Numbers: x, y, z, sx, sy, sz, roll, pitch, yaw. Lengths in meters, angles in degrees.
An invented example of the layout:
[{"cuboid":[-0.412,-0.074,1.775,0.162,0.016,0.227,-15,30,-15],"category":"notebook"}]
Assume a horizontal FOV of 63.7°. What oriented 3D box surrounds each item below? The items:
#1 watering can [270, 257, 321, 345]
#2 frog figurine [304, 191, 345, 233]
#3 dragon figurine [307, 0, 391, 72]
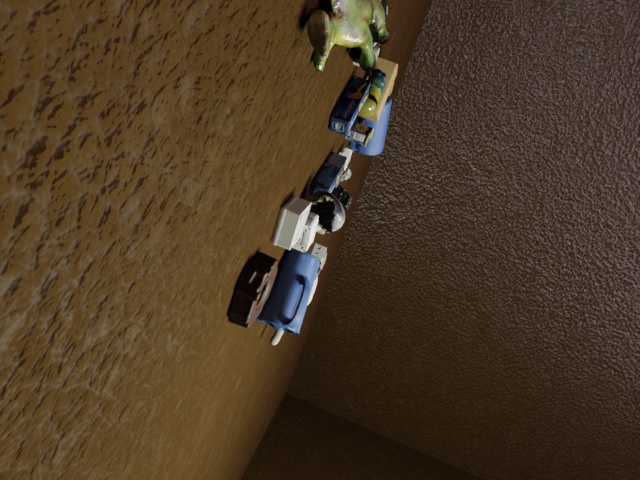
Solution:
[{"cuboid":[-0.082,0.191,1.810,0.104,0.219,0.355,20,37,7],"category":"watering can"},{"cuboid":[0.005,-0.077,1.539,0.137,0.123,0.158,28,-8,-1],"category":"frog figurine"},{"cuboid":[0.070,-0.474,0.986,0.122,0.418,0.238,17,-26,14],"category":"dragon figurine"}]
